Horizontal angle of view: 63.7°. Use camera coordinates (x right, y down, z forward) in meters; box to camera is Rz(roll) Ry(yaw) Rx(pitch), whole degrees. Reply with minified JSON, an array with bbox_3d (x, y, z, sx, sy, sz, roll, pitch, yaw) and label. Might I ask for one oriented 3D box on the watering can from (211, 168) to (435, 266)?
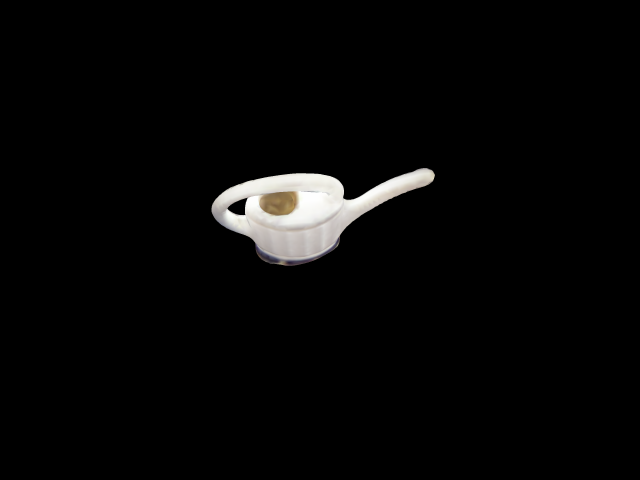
[{"bbox_3d":[0.003,-0.043,0.850,0.348,0.106,0.220,-5,-26,-2],"label":"watering can"}]
